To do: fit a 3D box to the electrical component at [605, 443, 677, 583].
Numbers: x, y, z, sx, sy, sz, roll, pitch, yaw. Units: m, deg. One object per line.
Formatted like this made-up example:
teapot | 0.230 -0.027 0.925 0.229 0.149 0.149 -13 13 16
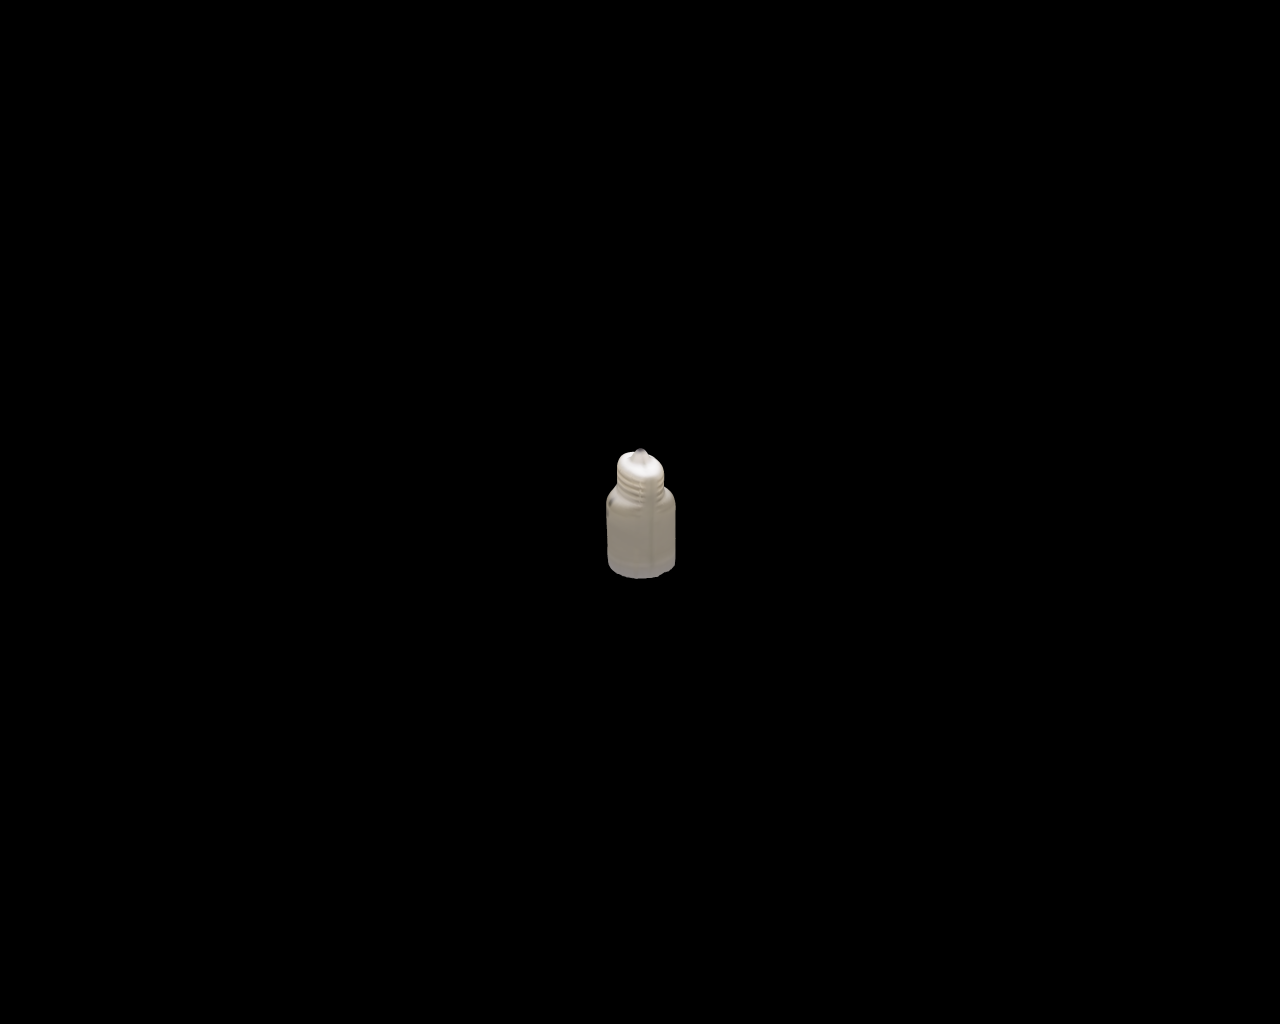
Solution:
electrical component | 0.001 -0.003 0.650 0.043 0.080 0.043 0 27 0
